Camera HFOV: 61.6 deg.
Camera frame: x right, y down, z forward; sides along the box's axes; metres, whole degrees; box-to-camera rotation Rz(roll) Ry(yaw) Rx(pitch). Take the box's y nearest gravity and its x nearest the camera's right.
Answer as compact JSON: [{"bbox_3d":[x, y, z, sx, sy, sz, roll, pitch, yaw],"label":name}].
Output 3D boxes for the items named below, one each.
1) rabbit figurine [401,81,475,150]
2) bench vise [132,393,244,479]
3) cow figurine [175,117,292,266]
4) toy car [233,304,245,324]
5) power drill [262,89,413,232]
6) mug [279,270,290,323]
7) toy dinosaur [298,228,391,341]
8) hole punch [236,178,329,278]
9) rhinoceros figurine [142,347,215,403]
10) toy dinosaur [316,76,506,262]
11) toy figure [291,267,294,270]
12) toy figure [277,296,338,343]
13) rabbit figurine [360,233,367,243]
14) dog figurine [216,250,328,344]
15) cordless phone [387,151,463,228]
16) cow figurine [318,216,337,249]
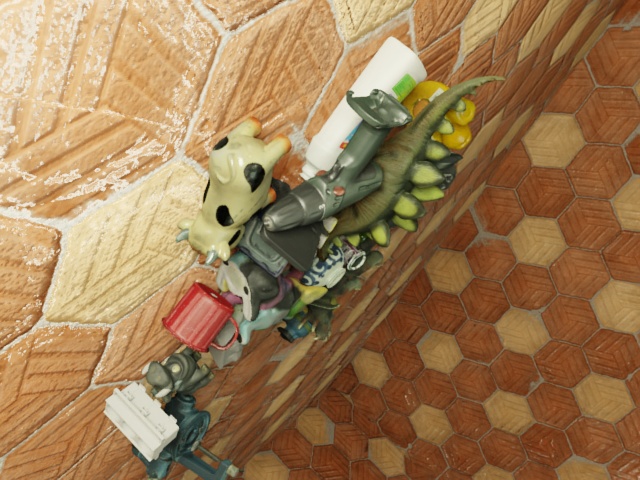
[{"bbox_3d":[0.224,-0.226,1.035,0.173,0.163,0.122,18,113,-48],"label":"rabbit figurine"},{"bbox_3d":[-0.286,0.459,1.157,0.223,0.241,0.128,-64,161,-6],"label":"bench vise"},{"bbox_3d":[-0.116,-0.050,0.692,0.127,0.085,0.194,-43,166,-40],"label":"cow figurine"},{"bbox_3d":[-0.172,0.177,1.100,0.073,0.056,0.201,-33,157,-42],"label":"toy car"},{"bbox_3d":[0.034,-0.109,0.774,0.232,0.086,0.207,-22,147,-46],"label":"power drill"},{"bbox_3d":[-0.091,0.106,1.110,0.109,0.081,0.107,-41,150,-18],"label":"mug"},{"bbox_3d":[0.054,0.067,1.318,0.192,0.131,0.404,-25,149,-56],"label":"toy dinosaur"},{"bbox_3d":[-0.065,-0.012,0.846,0.092,0.142,0.116,-20,-141,43],"label":"hole punch"},{"bbox_3d":[-0.269,0.252,1.013,0.112,0.073,0.190,-35,163,-8],"label":"rhinoceros figurine"},{"bbox_3d":[0.122,-0.116,0.949,0.105,0.199,0.471,-29,156,-56],"label":"toy dinosaur"},{"bbox_3d":[-0.059,0.097,1.211,0.154,0.058,0.064,-38,155,-20],"label":"toy figure"},{"bbox_3d":[-0.030,0.205,1.464,0.180,0.089,0.082,-46,171,-16],"label":"toy figure"},{"bbox_3d":[0.116,-0.064,1.201,0.159,0.121,0.170,-46,179,-28],"label":"rabbit figurine"},{"bbox_3d":[-0.079,0.084,0.979,0.219,0.109,0.191,-20,135,-45],"label":"dog figurine"},{"bbox_3d":[0.200,-0.106,1.100,0.146,0.089,0.184,-3,119,-36],"label":"cordless phone"},{"bbox_3d":[-0.041,-0.010,0.980,0.068,0.098,0.167,-57,-176,-30],"label":"cow figurine"}]
